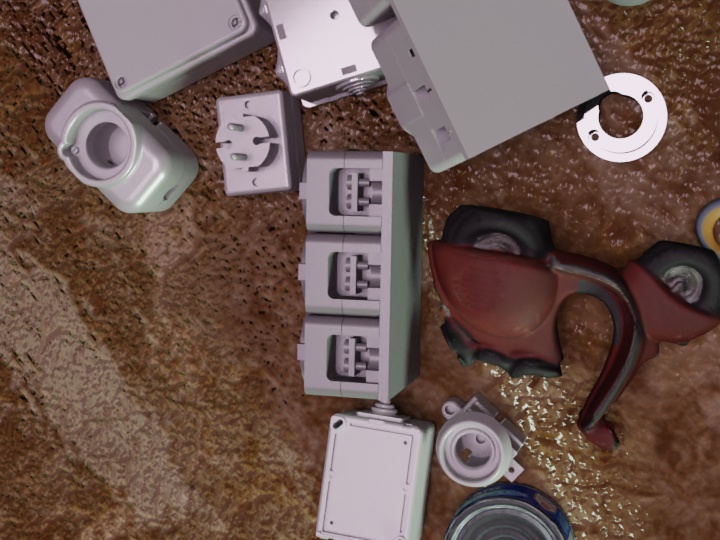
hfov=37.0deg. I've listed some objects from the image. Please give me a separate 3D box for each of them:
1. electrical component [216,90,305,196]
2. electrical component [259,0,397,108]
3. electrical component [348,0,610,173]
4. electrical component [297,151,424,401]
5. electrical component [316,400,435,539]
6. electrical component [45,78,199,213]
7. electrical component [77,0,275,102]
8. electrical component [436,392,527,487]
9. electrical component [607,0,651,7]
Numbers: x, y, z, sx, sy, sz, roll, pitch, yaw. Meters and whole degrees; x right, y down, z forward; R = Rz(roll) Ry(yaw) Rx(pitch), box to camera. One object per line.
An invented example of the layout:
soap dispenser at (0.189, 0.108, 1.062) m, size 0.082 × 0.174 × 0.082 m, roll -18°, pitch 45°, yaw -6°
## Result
electrical component at (-0.070, -0.083, 0.707) m, size 0.047 × 0.077 × 0.065 m, roll -5°, pitch 93°, yaw 15°
electrical component at (-0.012, -0.161, 0.696) m, size 0.100 × 0.048 × 0.099 m, roll -15°, pitch 90°, yaw 12°
electrical component at (0.054, -0.164, 0.642) m, size 0.105 × 0.060 × 0.186 m, roll -27°, pitch 93°, yaw -21°
electrical component at (0.000, 0.000, 0.687) m, size 0.062 × 0.089 × 0.150 m, roll 2°, pitch 95°, yaw 15°
electrical component at (0.013, 0.131, 0.712) m, size 0.062 × 0.061 × 0.096 m, roll 7°, pitch 88°, yaw 15°
electrical component at (-0.166, -0.086, 0.742) m, size 0.095 × 0.059 × 0.053 m, roll 45°, pitch 104°, yaw 8°
electrical component at (-0.128, -0.183, 0.725) m, size 0.109 × 0.056 × 0.108 m, roll -23°, pitch 88°, yaw 16°
electrical component at (0.076, 0.112, 0.693) m, size 0.066 × 0.055 × 0.048 m, roll 43°, pitch 104°, yaw 8°
electrical component at (0.129, -0.218, 0.642) m, size 0.138 × 0.074 × 0.052 m, roll 45°, pitch 104°, yaw 8°
